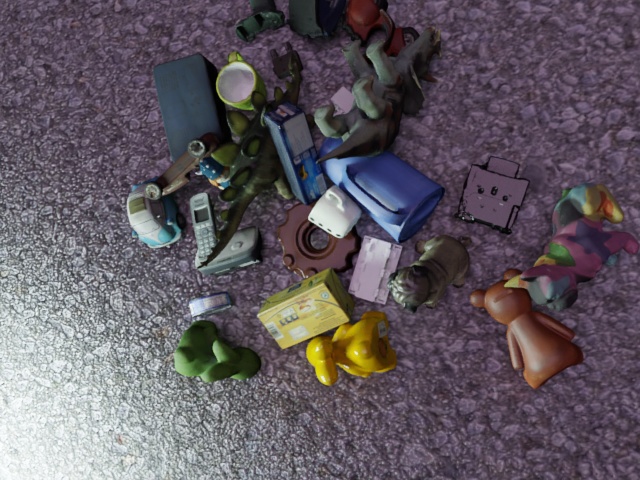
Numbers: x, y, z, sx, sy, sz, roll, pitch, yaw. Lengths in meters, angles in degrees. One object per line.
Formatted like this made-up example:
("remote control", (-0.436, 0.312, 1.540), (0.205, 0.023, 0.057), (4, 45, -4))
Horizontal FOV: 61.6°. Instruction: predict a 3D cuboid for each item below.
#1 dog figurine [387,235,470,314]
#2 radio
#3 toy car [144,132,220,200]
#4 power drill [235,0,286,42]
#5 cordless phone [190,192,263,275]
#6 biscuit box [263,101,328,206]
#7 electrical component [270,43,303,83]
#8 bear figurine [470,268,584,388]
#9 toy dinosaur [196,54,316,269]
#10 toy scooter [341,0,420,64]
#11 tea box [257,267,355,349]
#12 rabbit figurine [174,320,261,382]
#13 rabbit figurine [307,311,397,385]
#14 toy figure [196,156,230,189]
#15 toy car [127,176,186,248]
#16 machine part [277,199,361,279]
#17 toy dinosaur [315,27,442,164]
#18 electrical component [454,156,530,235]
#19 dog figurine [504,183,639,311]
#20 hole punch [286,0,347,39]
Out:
("dog figurine", (0.210, 0.052, 0.983), (0.121, 0.190, 0.172), (32, 94, 14))
("radio", (-0.280, -0.287, 1.194), (0.131, 0.073, 0.229), (-15, 85, 13))
("toy car", (-0.284, -0.148, 1.116), (0.202, 0.089, 0.053), (-40, 101, 17))
("power drill", (-0.170, -0.548, 1.181), (0.232, 0.086, 0.207), (-16, 76, 11))
("cordless phone", (-0.205, -0.025, 1.156), (0.147, 0.088, 0.184), (-18, 79, 14))
("biscuit box", (-0.042, -0.162, 1.034), (0.059, 0.202, 0.063), (-34, 46, -15))
("electrical component", (-0.073, -0.379, 1.168), (0.063, 0.021, 0.094), (-21, 83, 13))
("bear figurine", (0.376, 0.160, 0.986), (0.120, 0.131, 0.196), (-38, 60, 9))
("toy dinosaur", (-0.127, -0.157, 1.076), (0.105, 0.198, 0.471), (15, 87, 31))
("toy scooter", (0.105, -0.419, 1.098), (0.135, 0.075, 0.184), (-41, 83, 11))
("tea box", (-0.027, 0.138, 1.074), (0.170, 0.068, 0.098), (-26, 107, 23))
("rabbit figurine", (-0.206, 0.238, 1.119), (0.170, 0.159, 0.121), (12, 81, 0))
("rabbit figurine", (0.045, 0.223, 1.053), (0.173, 0.162, 0.121), (-10, 97, 32))
("toy figure", (-0.199, -0.139, 1.121), (0.058, 0.154, 0.064), (15, 90, 17))
("toy car", (-0.375, -0.065, 1.192), (0.109, 0.103, 0.161), (-16, 85, 13))
("machine part", (-0.002, -0.003, 1.112), (0.180, 0.056, 0.179), (-1, 86, 14))
("toy dinosaur", (0.103, -0.236, 0.985), (0.131, 0.192, 0.405), (-3, 53, 46))
("electrical component", (0.331, -0.089, 1.027), (0.115, 0.058, 0.134), (18, 92, 13))
("dog figurine", (0.419, 0.015, 0.933), (0.219, 0.108, 0.191), (-20, 78, -10))
("hole punch", (-0.005, -0.483, 1.113), (0.142, 0.092, 0.115), (36, 132, 44))
